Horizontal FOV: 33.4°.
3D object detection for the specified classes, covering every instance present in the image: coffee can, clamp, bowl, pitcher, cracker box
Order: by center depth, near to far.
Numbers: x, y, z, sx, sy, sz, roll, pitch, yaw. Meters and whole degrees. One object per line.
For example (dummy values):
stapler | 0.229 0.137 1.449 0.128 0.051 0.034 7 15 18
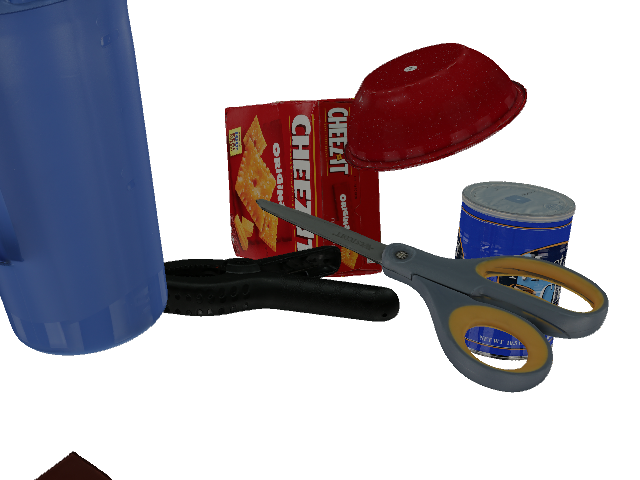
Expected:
pitcher | -0.176 -0.047 0.672 0.149 0.243 0.145 -10 29 -7
clamp | -0.052 0.035 0.805 0.209 0.036 0.165 -3 12 -21
bowl | 0.085 -0.120 0.886 0.162 0.055 0.162 -20 23 9
coffee can | 0.175 0.026 0.994 0.103 0.140 0.103 4 20 -2
cracker box | -0.023 -0.056 1.062 0.072 0.164 0.214 -6 7 -27

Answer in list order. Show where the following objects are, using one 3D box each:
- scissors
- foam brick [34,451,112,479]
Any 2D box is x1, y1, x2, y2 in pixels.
scissors | 0.043 0.025 0.549 0.202 0.016 0.096 12 42 16
foam brick | -0.097 0.140 0.455 0.078 0.051 0.052 26 45 33
